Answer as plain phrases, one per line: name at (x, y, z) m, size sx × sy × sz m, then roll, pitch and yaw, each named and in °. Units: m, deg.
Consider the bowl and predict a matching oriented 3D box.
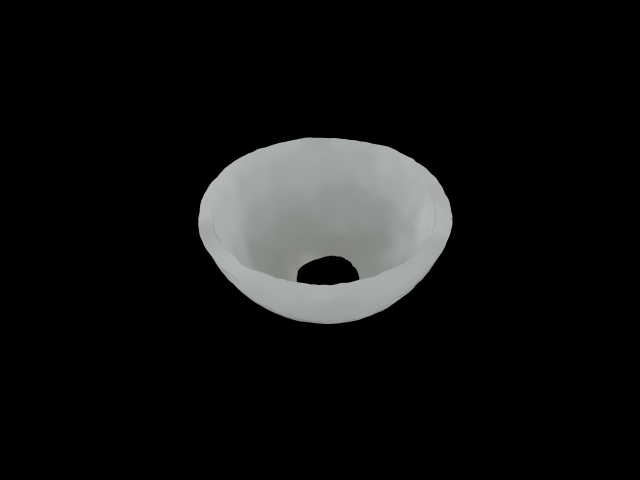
bowl at (0.004, 0.001, 0.400) m, size 0.167 × 0.075 × 0.167 m, roll 0°, pitch 42°, yaw 0°
